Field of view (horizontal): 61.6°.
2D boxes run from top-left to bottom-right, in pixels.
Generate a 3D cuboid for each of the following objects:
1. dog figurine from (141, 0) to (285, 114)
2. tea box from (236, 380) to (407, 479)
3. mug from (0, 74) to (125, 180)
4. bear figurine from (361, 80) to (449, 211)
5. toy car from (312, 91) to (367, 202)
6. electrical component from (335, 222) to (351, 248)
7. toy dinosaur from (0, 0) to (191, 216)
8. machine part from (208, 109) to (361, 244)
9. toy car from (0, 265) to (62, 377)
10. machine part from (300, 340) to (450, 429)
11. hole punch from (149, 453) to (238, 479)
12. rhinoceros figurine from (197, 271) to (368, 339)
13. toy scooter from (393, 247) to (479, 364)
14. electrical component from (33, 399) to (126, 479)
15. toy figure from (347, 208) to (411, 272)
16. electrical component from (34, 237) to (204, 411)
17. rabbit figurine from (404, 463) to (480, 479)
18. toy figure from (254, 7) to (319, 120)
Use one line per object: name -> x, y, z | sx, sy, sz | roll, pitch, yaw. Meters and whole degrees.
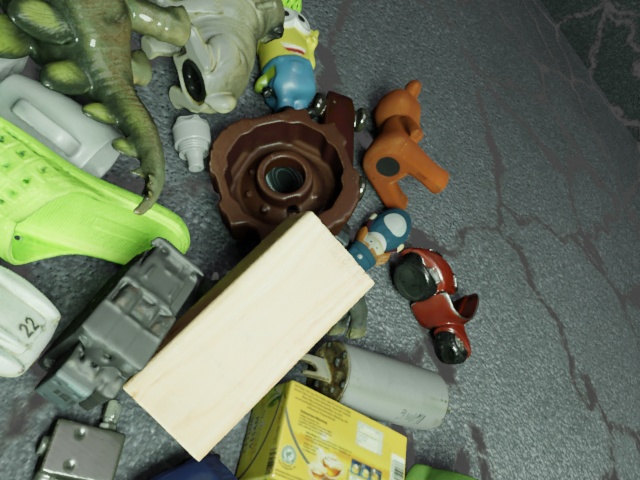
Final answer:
dog figurine -> -0.096, -0.239, 0.660 | 0.190, 0.121, 0.172 | -26, 86, -33
tea box -> 0.007, 0.226, 0.556 | 0.169, 0.068, 0.098 | 34, 47, -23
mug -> -0.248, -0.098, 0.485 | 0.107, 0.109, 0.081 | 38, 87, -7
bear figurine -> 0.134, -0.157, 0.870 | 0.132, 0.120, 0.196 | 45, 38, -21
toy car -> 0.023, -0.138, 0.797 | 0.089, 0.053, 0.202 | 12, 56, -16
electrical component -> -0.001, -0.002, 0.680 | 0.047, 0.075, 0.119 | 36, 50, -23
toy dinosaur -> -0.232, -0.203, 0.499 | 0.472, 0.105, 0.198 | 50, 31, 18
machine part -> -0.041, -0.068, 0.627 | 0.179, 0.056, 0.179 | 2, 68, -4
toy car -> -0.294, 0.029, 0.395 | 0.201, 0.056, 0.073 | 40, 46, -20
machine part -> 0.072, 0.176, 0.641 | 0.243, 0.079, 0.079 | 25, 52, -32
hole punch -> -0.106, 0.242, 0.429 | 0.142, 0.092, 0.116 | -18, 76, -44
rhinoceros figurine -> -0.035, 0.066, 0.580 | 0.190, 0.073, 0.112 | -2, 88, -23
toy scooter -> 0.187, 0.084, 0.807 | 0.135, 0.075, 0.183 | -27, 90, -48
electrical component -> -0.194, 0.171, 0.432 | 0.063, 0.021, 0.094 | 29, 50, -28
toy figure -> 0.080, 0.001, 0.769 | 0.064, 0.057, 0.154 | 26, 39, 22
electrical component -> -0.170, 0.074, 0.444 | 0.058, 0.115, 0.134 | 42, 43, -15
rabbit figurine -> 0.158, 0.357, 0.583 | 0.121, 0.159, 0.170 | 44, 58, -29
toy figure -> -0.052, -0.248, 0.771 | 0.082, 0.089, 0.180 | 13, 66, -55
